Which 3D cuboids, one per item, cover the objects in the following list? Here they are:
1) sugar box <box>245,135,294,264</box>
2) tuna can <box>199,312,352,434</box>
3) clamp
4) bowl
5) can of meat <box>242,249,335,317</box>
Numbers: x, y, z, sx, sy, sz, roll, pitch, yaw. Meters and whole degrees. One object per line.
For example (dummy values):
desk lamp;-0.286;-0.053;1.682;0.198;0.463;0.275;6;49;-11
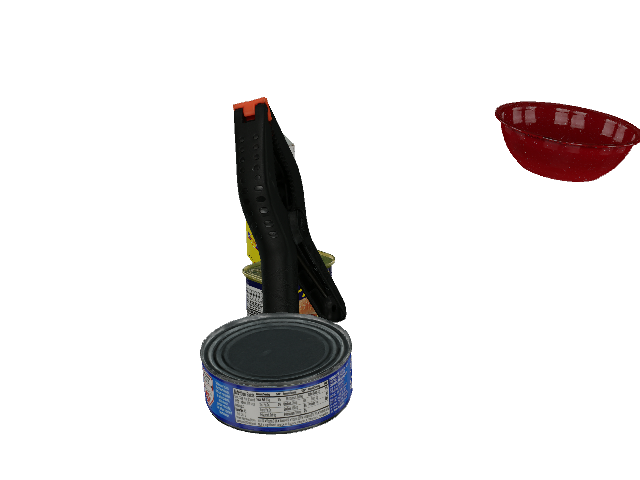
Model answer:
sugar box;-0.063;-0.046;1.302;0.048;0.176;0.093;-11;26;-17
tuna can;-0.024;0.074;0.605;0.086;0.034;0.086;-2;22;1
clamp;-0.026;-0.006;0.832;0.036;0.210;0.164;-11;4;16
bowl;0.269;-0.106;1.179;0.162;0.055;0.162;6;23;-3
can of meat;-0.032;0.063;1.123;0.058;0.084;0.101;18;26;40
